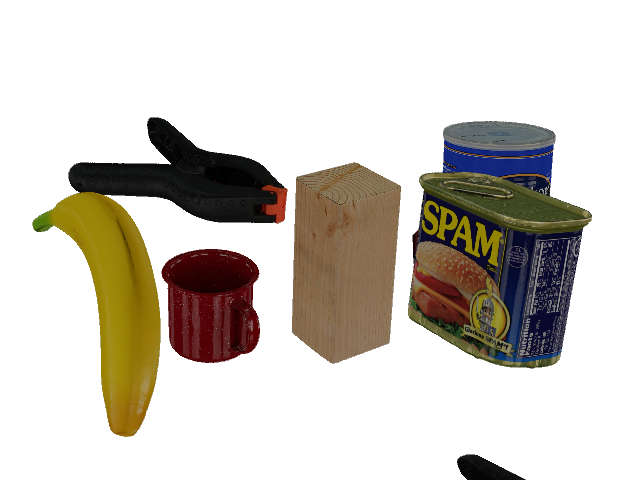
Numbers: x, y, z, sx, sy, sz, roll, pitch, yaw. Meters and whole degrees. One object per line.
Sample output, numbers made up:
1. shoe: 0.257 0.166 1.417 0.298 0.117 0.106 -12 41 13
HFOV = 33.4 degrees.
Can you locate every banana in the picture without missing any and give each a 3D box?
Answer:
1. banana: -0.131 0.028 0.665 0.037 0.070 0.198 12 33 -38

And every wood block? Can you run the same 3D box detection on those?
1. wood block: 0.027 0.026 1.250 0.090 0.206 0.090 -16 32 -32

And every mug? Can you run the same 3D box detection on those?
1. mug: -0.098 0.069 1.030 0.093 0.081 0.117 -22 36 -40

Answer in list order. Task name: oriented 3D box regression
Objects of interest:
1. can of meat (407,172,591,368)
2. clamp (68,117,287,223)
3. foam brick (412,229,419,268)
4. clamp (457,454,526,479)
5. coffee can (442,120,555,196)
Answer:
1. can of meat: 0.094 0.015 0.592 0.057 0.084 0.102 -5 20 -31
2. clamp: -0.110 -0.048 0.845 0.172 0.039 0.120 22 42 30
3. foam brick: 0.113 0.018 0.805 0.051 0.078 0.053 -38 21 22
4. clamp: 0.194 0.242 0.858 0.210 0.036 0.164 1 34 24
5. coffee can: 0.164 -0.034 1.006 0.103 0.140 0.103 0 17 0
